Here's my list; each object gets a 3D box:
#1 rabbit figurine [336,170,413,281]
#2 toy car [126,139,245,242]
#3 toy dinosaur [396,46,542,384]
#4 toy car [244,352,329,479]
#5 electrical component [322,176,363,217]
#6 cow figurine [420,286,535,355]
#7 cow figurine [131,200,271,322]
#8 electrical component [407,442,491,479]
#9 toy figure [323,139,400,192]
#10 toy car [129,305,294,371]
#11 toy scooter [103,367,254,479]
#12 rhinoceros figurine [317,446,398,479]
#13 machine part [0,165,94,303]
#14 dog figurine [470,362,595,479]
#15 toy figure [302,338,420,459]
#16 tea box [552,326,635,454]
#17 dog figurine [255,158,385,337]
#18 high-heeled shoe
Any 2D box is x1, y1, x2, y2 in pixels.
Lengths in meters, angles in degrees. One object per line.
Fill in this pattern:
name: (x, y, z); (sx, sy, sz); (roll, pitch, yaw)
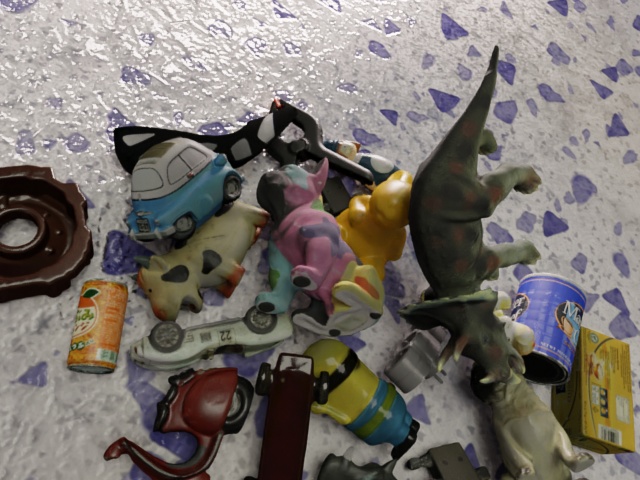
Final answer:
rabbit figurine: (0.097, -0.028, 0.770); (0.162, 0.173, 0.122); (-35, 77, -26)
toy car: (-0.177, -0.069, 0.660); (0.162, 0.109, 0.102); (-49, 127, -43)
toy dinosaur: (0.173, -0.024, 0.678); (0.192, 0.131, 0.404); (-18, 101, -30)
toy car: (-0.041, 0.234, 0.637); (0.089, 0.053, 0.202); (7, 87, 3)
electrical component: (0.022, -0.070, 0.847); (0.094, 0.021, 0.063); (-19, 74, -26)
cow figurine: (0.225, 0.111, 0.779); (0.098, 0.068, 0.168); (-22, 41, -18)
cow figurine: (-0.159, 0.021, 0.704); (0.127, 0.085, 0.195); (27, 57, -5)
electrical component: (0.173, 0.318, 0.717); (0.102, 0.045, 0.078); (-8, 42, -26)
toy figure: (0.065, -0.122, 0.870); (0.154, 0.057, 0.064); (28, 22, -4)
toy car: (-0.133, 0.125, 0.670); (0.202, 0.073, 0.056); (-8, 69, -23)
toy scooter: (-0.163, 0.222, 0.618); (0.135, 0.075, 0.184); (23, 65, -8)
rhinoceros figurine: (0.088, 0.314, 0.642); (0.190, 0.073, 0.112); (21, 31, 3)
machine part: (-0.368, -0.008, 0.656); (0.179, 0.056, 0.179); (7, 64, -16)
dog figurine: (0.278, 0.270, 0.759); (0.121, 0.172, 0.191); (-5, 36, -9)
toy figure: (0.050, 0.201, 0.696); (0.180, 0.082, 0.089); (35, 96, 2)
tea box: (0.420, 0.231, 0.831); (0.098, 0.068, 0.169); (22, 60, -10)
dog figurine: (-0.001, -0.002, 0.708); (0.191, 0.108, 0.219); (25, 47, -25)
high-heeled shoe: (-0.162, -0.158, 0.768); (0.249, 0.086, 0.145); (-40, 103, -13)
